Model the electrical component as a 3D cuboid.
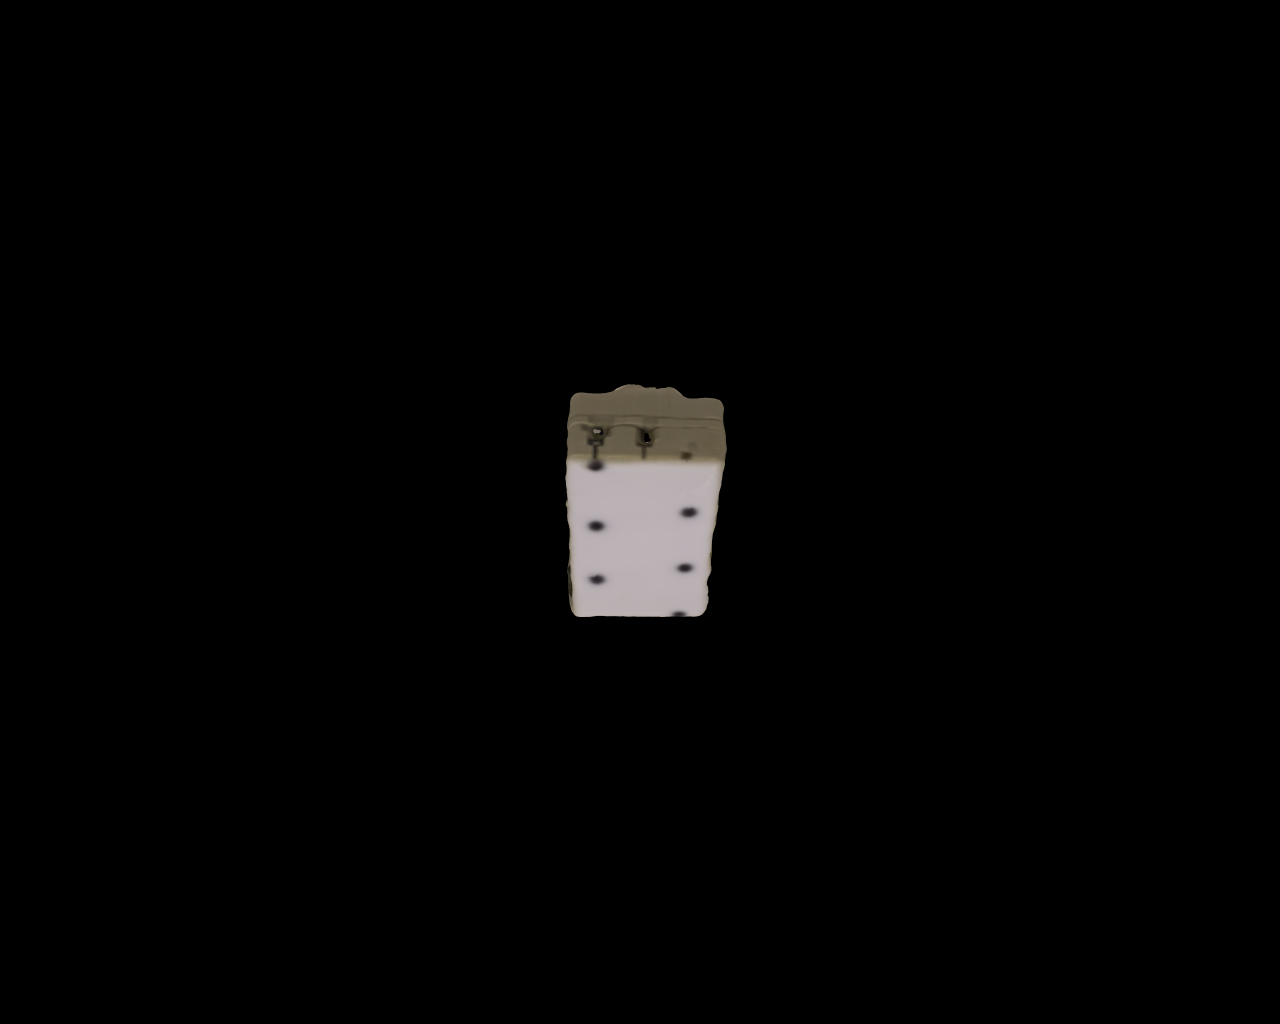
[{"bbox_3d":[0.001,-0.003,0.650,0.089,0.062,0.150,2,-40,-2],"label":"electrical component"}]
